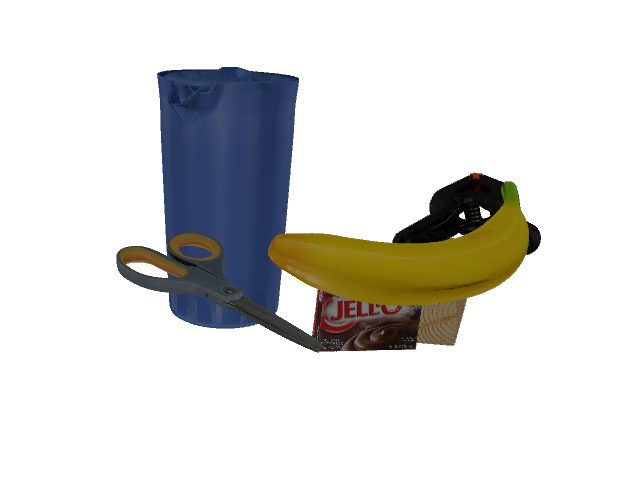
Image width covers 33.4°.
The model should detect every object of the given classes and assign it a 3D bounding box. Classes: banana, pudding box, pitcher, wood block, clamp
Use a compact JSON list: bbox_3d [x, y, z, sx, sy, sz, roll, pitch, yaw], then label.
[{"bbox_3d":[0.063,0.010,0.654,0.197,0.037,0.070,-12,46,-34],"label":"banana"},{"bbox_3d":[0.051,0.072,1.146,0.113,0.090,0.039,-1,27,-13],"label":"pudding box"},{"bbox_3d":[-0.085,-0.046,1.038,0.149,0.243,0.145,-2,15,-17],"label":"pitcher"},{"bbox_3d":[0.174,0.072,1.621,0.091,0.090,0.206,4,22,13],"label":"wood block"},{"bbox_3d":[0.141,-0.022,0.932,0.120,0.039,0.171,6,25,20],"label":"clamp"}]

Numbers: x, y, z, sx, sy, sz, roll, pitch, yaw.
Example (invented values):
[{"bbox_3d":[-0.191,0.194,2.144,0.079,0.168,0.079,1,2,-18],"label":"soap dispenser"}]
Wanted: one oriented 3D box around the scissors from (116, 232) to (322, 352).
[{"bbox_3d":[-0.068,0.034,0.843,0.202,0.016,0.096,17,31,22],"label":"scissors"}]
